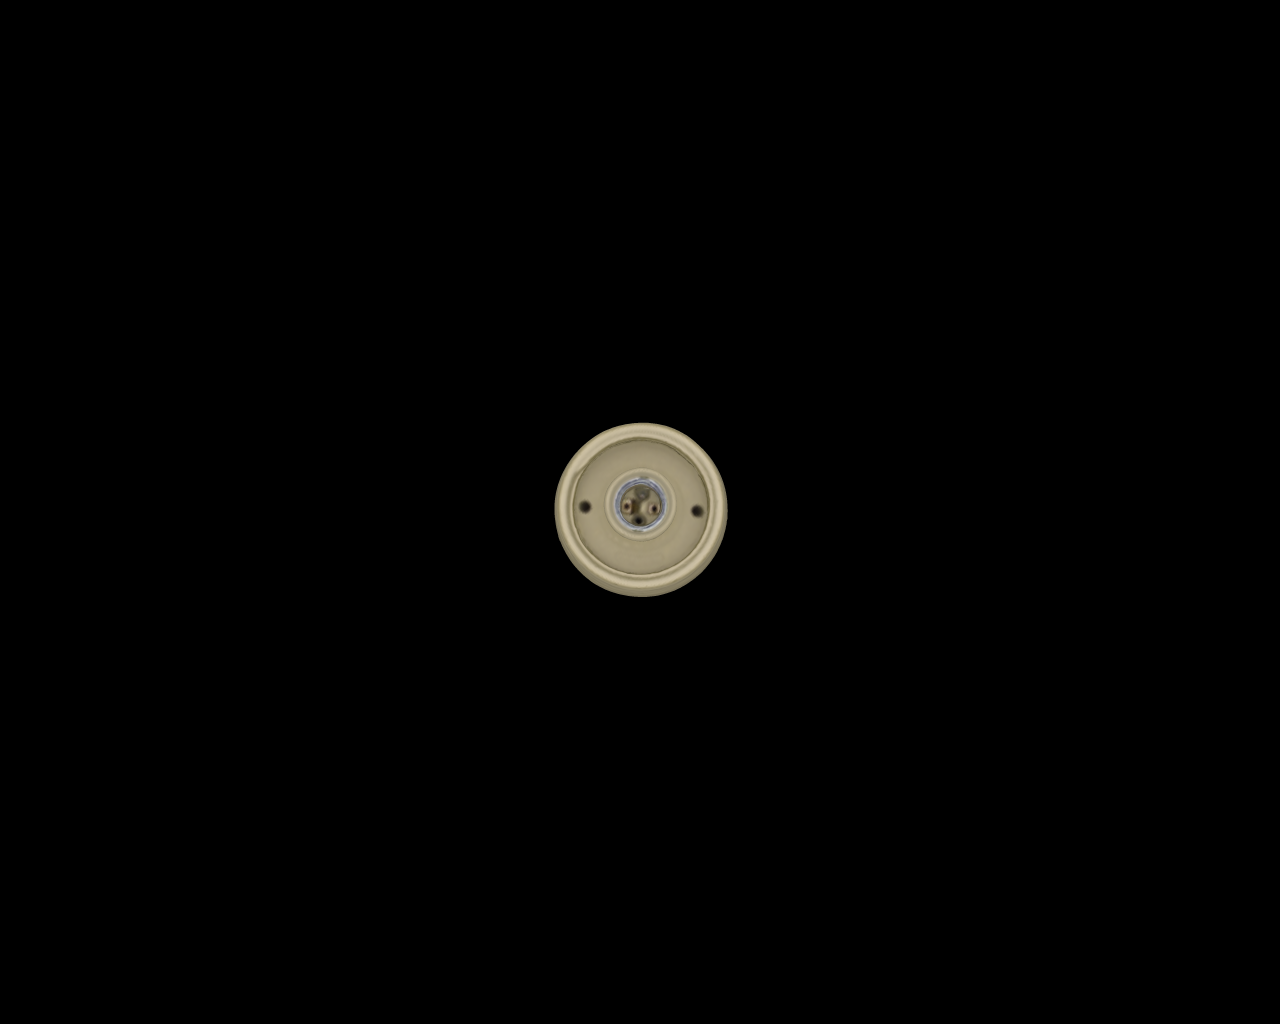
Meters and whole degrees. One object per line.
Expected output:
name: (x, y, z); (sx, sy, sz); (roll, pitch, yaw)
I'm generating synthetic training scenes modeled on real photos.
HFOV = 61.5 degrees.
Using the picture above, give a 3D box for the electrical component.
electrical component: (0.001, -0.003, 0.650); (0.108, 0.108, 0.060); (0, -4, 0)
